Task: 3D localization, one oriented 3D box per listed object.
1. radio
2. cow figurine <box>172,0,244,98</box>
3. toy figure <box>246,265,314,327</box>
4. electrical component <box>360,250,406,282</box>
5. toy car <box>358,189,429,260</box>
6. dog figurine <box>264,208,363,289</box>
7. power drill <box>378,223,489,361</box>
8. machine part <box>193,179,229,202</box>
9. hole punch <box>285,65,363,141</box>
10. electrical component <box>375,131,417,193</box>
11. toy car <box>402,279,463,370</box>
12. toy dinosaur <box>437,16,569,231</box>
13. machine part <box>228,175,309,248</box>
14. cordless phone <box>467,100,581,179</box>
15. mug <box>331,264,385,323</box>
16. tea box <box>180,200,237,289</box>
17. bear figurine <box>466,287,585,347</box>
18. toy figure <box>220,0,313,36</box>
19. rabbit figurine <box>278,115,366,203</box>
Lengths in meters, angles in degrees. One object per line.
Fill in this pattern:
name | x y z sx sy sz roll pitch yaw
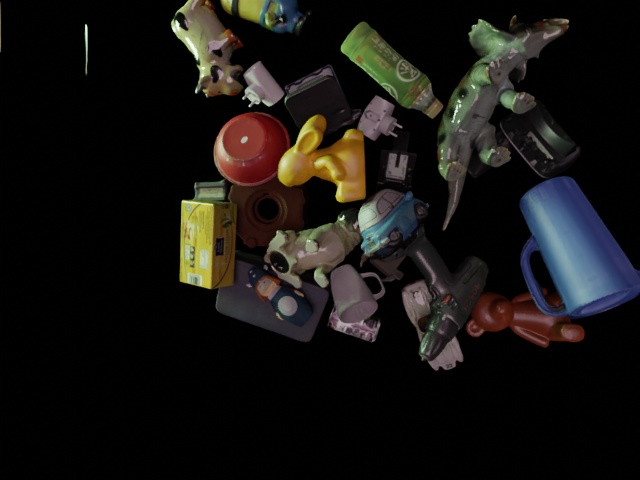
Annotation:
radio | -0.099 0.119 1.142 0.230 0.073 0.131 18 104 6
cow figurine | -0.218 -0.369 1.058 0.127 0.085 0.195 -35 92 13
toy figure | -0.083 0.108 1.071 0.154 0.058 0.064 39 64 1
electrical component | 0.132 0.039 1.109 0.102 0.045 0.078 34 75 -2
toy car | 0.126 -0.041 1.031 0.103 0.162 0.109 51 144 -1
dog figurine | 0.000 0.000 1.077 0.173 0.190 0.121 13 124 30
power drill | 0.211 0.086 1.034 0.207 0.086 0.232 45 70 0
machine part | -0.225 -0.057 1.144 0.084 0.039 0.138 -6 98 1
hole punch | -0.003 -0.269 1.055 0.142 0.092 0.115 -24 127 10
electrical component | 0.152 -0.151 1.061 0.075 0.047 0.119 6 73 5
toy car | 0.232 0.177 1.111 0.073 0.056 0.201 -23 96 12
toy dinosaur | 0.283 -0.231 0.988 0.131 0.192 0.404 19 119 -13
machine part | -0.107 -0.065 1.115 0.179 0.056 0.179 1 100 7
cordless phone | 0.372 -0.159 1.011 0.184 0.088 0.146 -39 76 23
mug | 0.071 0.098 1.095 0.109 0.080 0.107 -31 55 10
tea box | -0.225 0.006 1.081 0.098 0.068 0.169 10 99 34
bear figurine | 0.392 0.138 1.050 0.196 0.132 0.120 9 72 3
toy figure | -0.107 -0.448 1.030 0.180 0.082 0.089 30 102 -1
rabbit figurine | 0.001 -0.147 1.025 0.173 0.122 0.162 -4 124 9
